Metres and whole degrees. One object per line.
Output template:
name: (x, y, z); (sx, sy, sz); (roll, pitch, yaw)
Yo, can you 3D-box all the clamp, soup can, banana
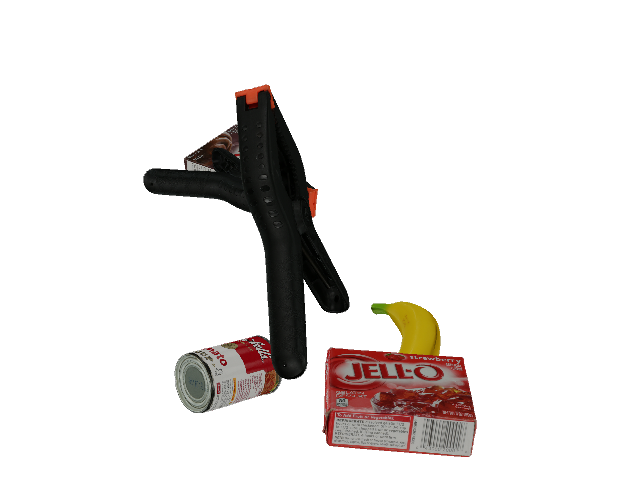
clamp: (-0.084, -0.053, 1.035); (0.172, 0.039, 0.120); (18, 32, 39)
clamp: (-0.023, -0.013, 0.819); (0.036, 0.210, 0.164); (-11, 4, 15)
soup can: (-0.102, 0.148, 1.180); (0.102, 0.068, 0.069); (-10, 7, -44)
banana: (0.082, 0.109, 1.025); (0.070, 0.037, 0.197); (-24, 21, 15)

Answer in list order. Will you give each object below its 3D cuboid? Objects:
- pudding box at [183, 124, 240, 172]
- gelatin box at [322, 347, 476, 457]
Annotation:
pudding box: (-0.096, -0.094, 1.288); (0.090, 0.039, 0.113); (19, 39, 25)
gelatin box: (0.047, 0.097, 0.653); (0.089, 0.030, 0.073); (5, 24, -1)
